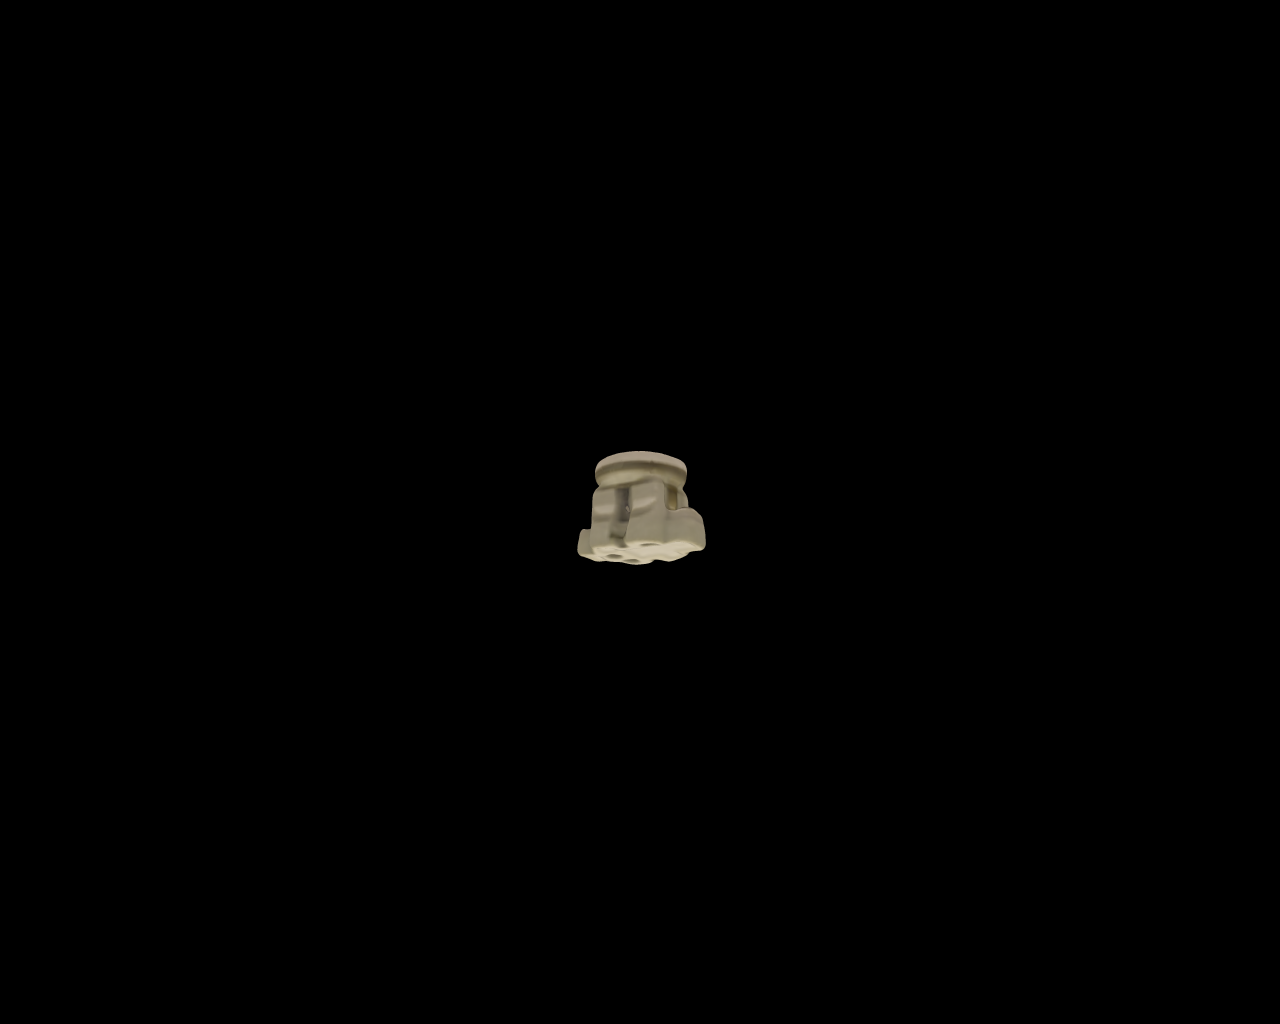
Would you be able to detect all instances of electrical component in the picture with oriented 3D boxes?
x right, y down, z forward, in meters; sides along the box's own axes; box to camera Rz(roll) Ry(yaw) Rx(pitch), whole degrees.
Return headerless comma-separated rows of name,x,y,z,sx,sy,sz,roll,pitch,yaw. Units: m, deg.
electrical component,0.001,-0.003,0.650,0.078,0.057,0.058,-9,-19,29
